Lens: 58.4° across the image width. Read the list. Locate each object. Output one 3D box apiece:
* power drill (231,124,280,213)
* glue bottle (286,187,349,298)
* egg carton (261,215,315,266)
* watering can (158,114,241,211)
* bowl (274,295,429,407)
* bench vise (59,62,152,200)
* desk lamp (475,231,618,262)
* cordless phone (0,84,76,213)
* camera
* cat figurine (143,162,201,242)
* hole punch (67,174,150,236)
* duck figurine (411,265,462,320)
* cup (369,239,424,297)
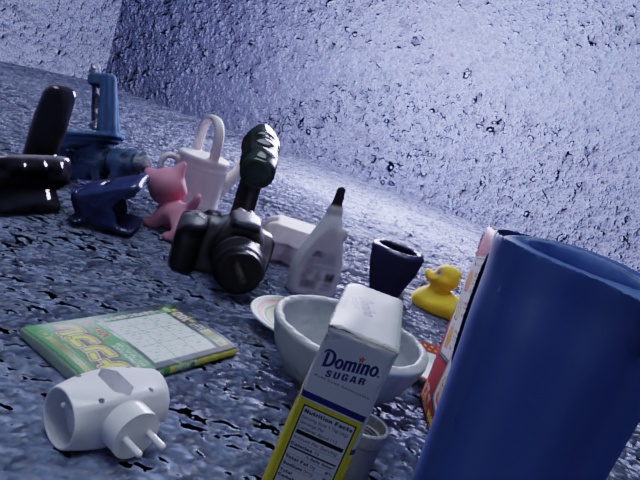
[{"bbox_3d":[-0.125,-0.097,1.008,0.076,0.208,0.229,16,13,-13],"label":"power drill"},{"bbox_3d":[0.008,0.003,0.859,0.078,0.173,0.037,14,14,-20],"label":"glue bottle"},{"bbox_3d":[-0.036,0.008,1.009,0.150,0.069,0.107,17,13,-8],"label":"egg carton"},{"bbox_3d":[-0.220,-0.144,1.100,0.100,0.194,0.173,26,15,29],"label":"watering can"},{"bbox_3d":[0.023,0.124,0.597,0.167,0.075,0.167,18,13,-4],"label":"bowl"},{"bbox_3d":[-0.375,-0.192,1.025,0.207,0.220,0.121,20,13,4],"label":"bench vise"},{"bbox_3d":[0.270,0.107,0.708,0.203,0.213,0.118,17,13,-6],"label":"desk lamp"},{"bbox_3d":[-0.419,-0.137,0.810,0.094,0.185,0.148,22,13,14],"label":"cordless phone"},{"bbox_3d":[-0.129,0.011,0.795,0.143,0.101,0.136,15,13,-16],"label":"camera"},{"bbox_3d":[-0.239,-0.069,0.937,0.127,0.118,0.067,28,16,35],"label":"cat figurine"},{"bbox_3d":[-0.318,-0.066,0.869,0.101,0.091,0.108,16,13,-12],"label":"hole punch"},{"bbox_3d":[0.222,0.088,1.007,0.104,0.086,0.078,23,14,18],"label":"duck figurine"},{"bbox_3d":[0.128,0.056,0.985,0.091,0.095,0.118,28,16,37],"label":"cup"}]
